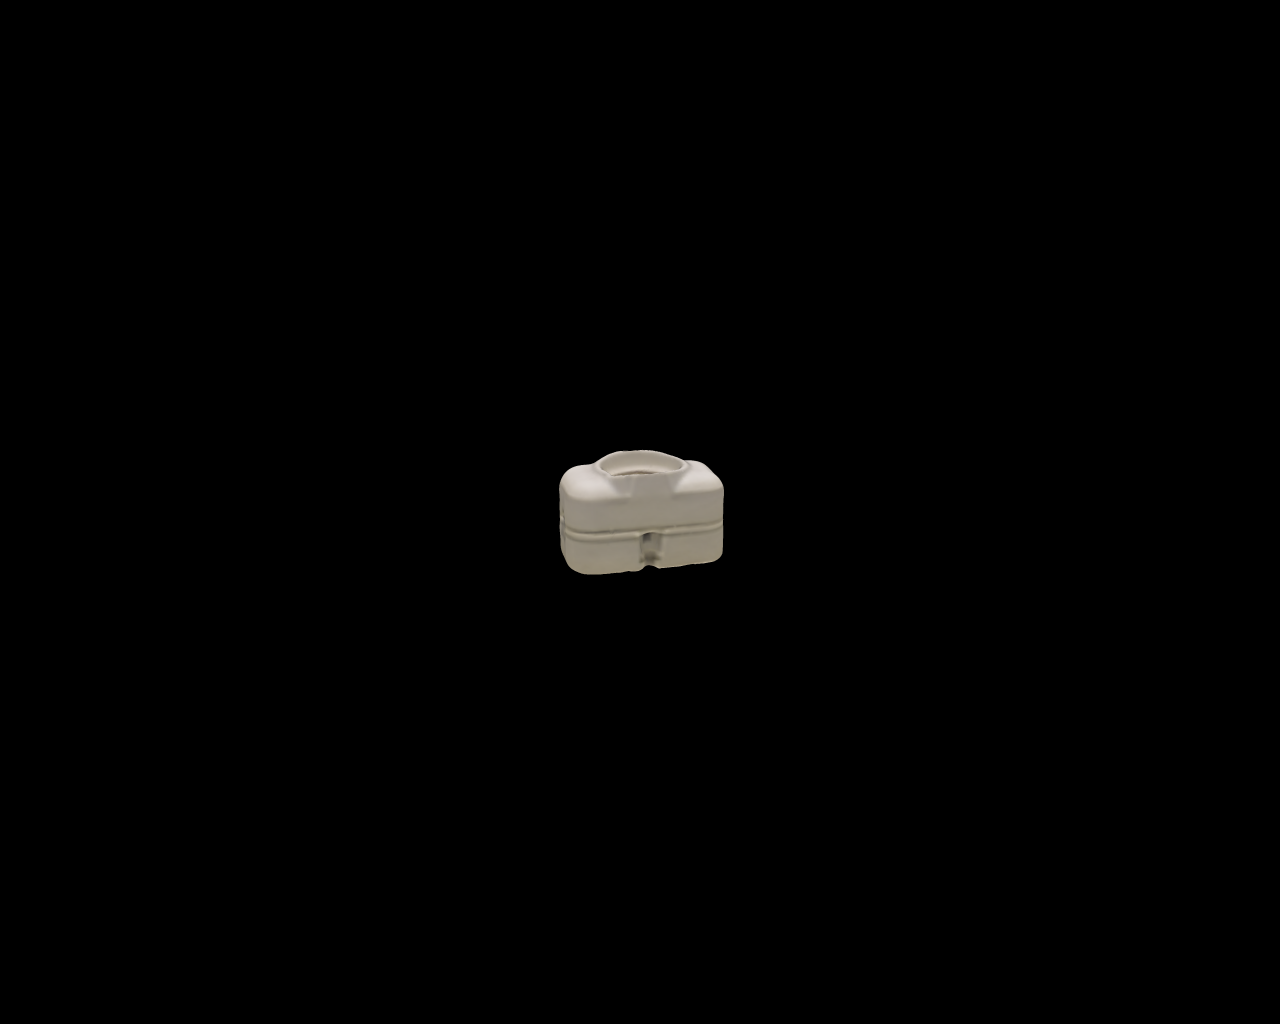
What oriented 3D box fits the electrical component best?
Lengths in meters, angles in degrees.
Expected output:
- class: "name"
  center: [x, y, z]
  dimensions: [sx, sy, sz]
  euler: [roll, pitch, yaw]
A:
- class: "electrical component"
  center: [0.001, -0.003, 0.650]
  dimensions: [0.095, 0.059, 0.054]
  euler: [-4, 20, -12]
